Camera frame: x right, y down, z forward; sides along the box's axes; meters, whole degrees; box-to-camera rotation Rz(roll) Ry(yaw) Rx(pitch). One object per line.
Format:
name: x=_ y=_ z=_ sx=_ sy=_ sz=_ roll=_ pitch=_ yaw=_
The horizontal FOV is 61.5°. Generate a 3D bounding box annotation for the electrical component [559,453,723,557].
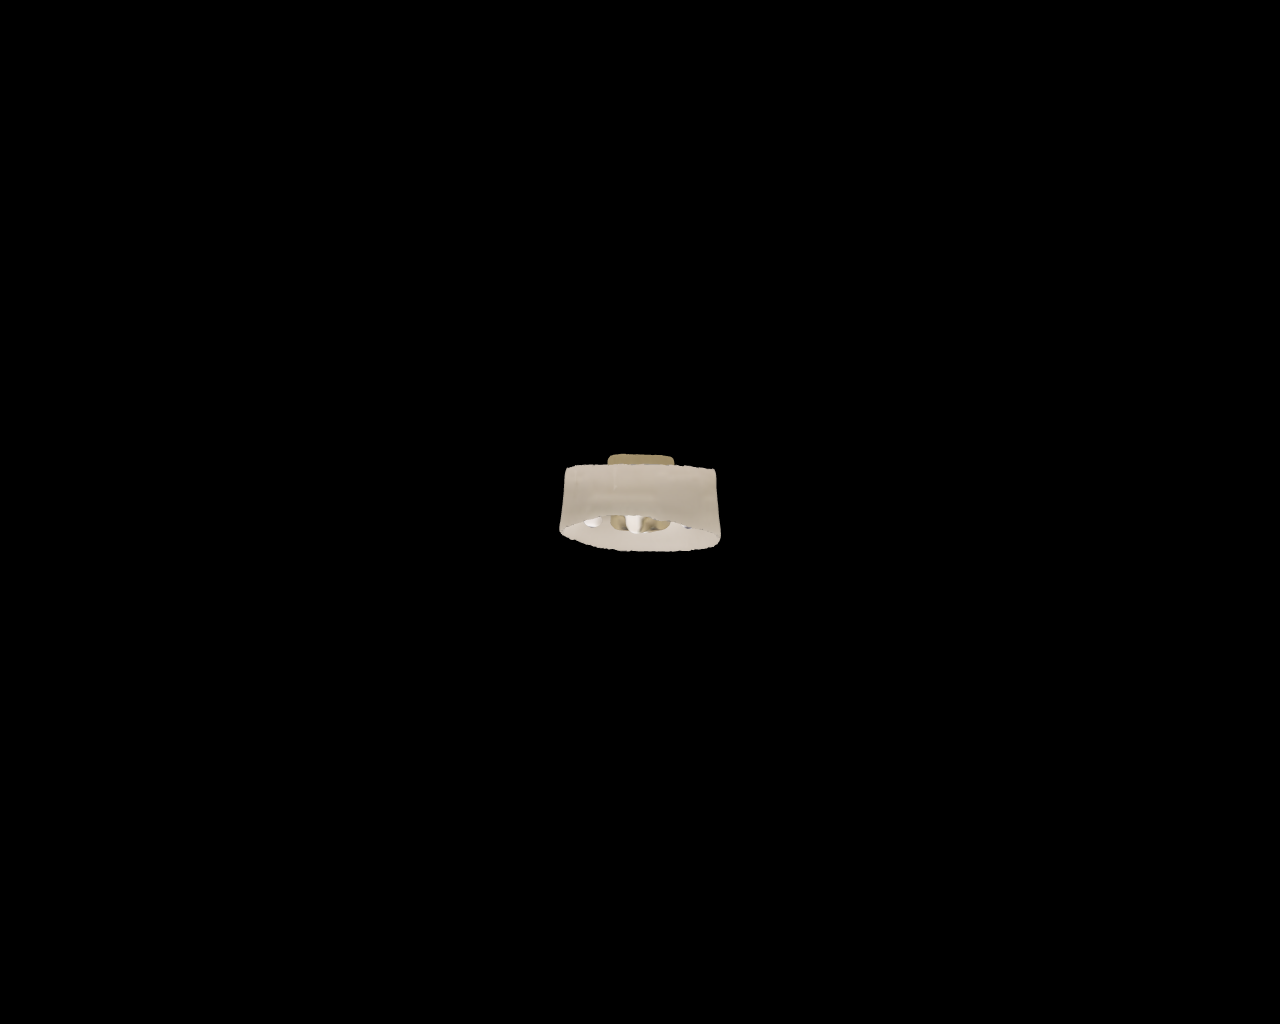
electrical component: x=0.001 y=-0.003 z=0.650 sx=0.099 sy=0.064 sz=0.099 roll=0 pitch=0 yaw=0
